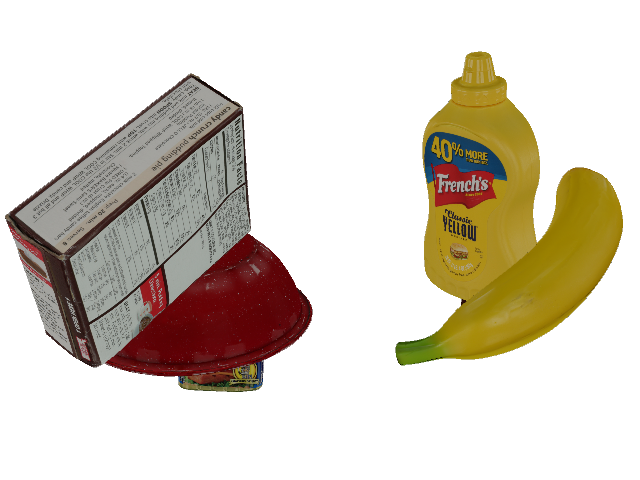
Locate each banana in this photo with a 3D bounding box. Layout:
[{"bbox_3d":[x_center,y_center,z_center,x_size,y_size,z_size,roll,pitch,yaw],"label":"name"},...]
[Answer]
[{"bbox_3d":[0.118,0.007,0.559,0.070,0.037,0.197,13,36,37],"label":"banana"}]

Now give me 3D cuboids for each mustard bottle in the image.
[{"bbox_3d":[0.121,-0.048,0.813,0.058,0.192,0.096,-24,31,-36],"label":"mustard bottle"}]

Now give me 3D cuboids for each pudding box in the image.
[{"bbox_3d":[-0.081,-0.008,0.485,0.039,0.113,0.090,31,-32,22],"label":"pudding box"}]

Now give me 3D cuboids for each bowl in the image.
[{"bbox_3d":[-0.087,0.031,0.732,0.162,0.055,0.162,-2,22,1],"label":"bowl"}]

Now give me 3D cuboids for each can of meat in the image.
[{"bbox_3d":[-0.112,0.124,1.213,0.102,0.084,0.057,3,13,1],"label":"can of meat"}]

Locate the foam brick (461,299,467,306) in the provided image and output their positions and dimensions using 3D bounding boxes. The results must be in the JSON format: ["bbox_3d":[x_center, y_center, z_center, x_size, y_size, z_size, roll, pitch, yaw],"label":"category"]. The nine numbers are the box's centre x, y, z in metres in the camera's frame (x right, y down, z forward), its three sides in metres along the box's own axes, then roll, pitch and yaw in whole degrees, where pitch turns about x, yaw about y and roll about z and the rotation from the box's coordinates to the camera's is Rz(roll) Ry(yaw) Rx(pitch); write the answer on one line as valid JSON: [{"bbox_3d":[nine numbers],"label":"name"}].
[{"bbox_3d":[0.181,0.065,1.106,0.051,0.078,0.053,-14,19,-42],"label":"foam brick"}]
